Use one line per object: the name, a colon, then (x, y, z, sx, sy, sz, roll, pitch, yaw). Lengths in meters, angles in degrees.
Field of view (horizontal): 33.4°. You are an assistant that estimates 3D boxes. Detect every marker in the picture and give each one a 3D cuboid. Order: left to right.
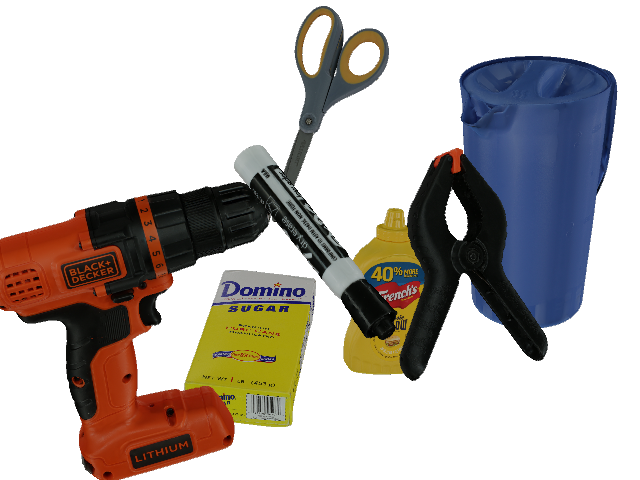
marker: (-0.003, 0.001, 0.518, 0.020, 0.121, 0.020, -30, -27, -17)

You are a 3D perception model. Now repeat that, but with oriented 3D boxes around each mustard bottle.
mustard bottle: (0.080, 0.057, 1.237, 0.096, 0.192, 0.058, 0, 14, -11)

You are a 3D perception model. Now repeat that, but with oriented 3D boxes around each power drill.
power drill: (-0.110, 0.059, 0.705, 0.184, 0.187, 0.057, -14, 27, -8)

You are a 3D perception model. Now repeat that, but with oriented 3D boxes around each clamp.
clamp: (0.097, 0.021, 0.790, 0.120, 0.171, 0.039, -15, -3, -28)

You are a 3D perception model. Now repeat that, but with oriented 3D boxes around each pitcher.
pitcher: (0.206, -0.047, 1.009, 0.149, 0.243, 0.145, 0, 28, 7)

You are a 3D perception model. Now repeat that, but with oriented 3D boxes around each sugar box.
sugar box: (-0.060, 0.092, 0.967, 0.093, 0.048, 0.176, 6, 34, 3)

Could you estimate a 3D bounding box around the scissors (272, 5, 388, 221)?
scissors: (0.010, -0.114, 0.976, 0.096, 0.202, 0.016, 4, -4, 13)
